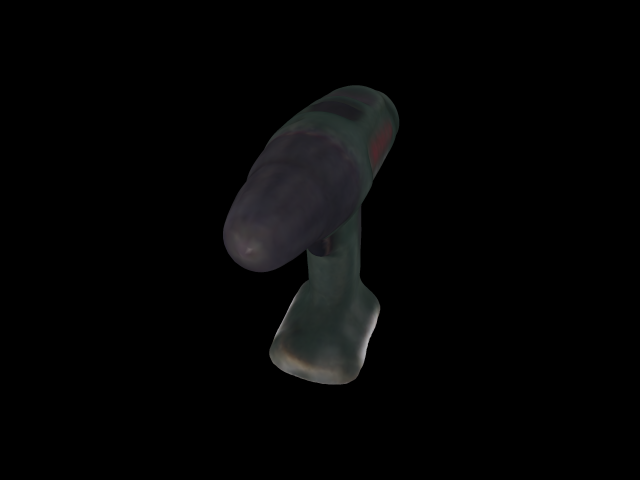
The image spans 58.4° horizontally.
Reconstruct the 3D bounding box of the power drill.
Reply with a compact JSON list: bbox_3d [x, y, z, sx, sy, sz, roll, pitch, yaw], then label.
[{"bbox_3d":[0.004,0.001,0.400,0.075,0.208,0.230,11,43,13],"label":"power drill"}]
